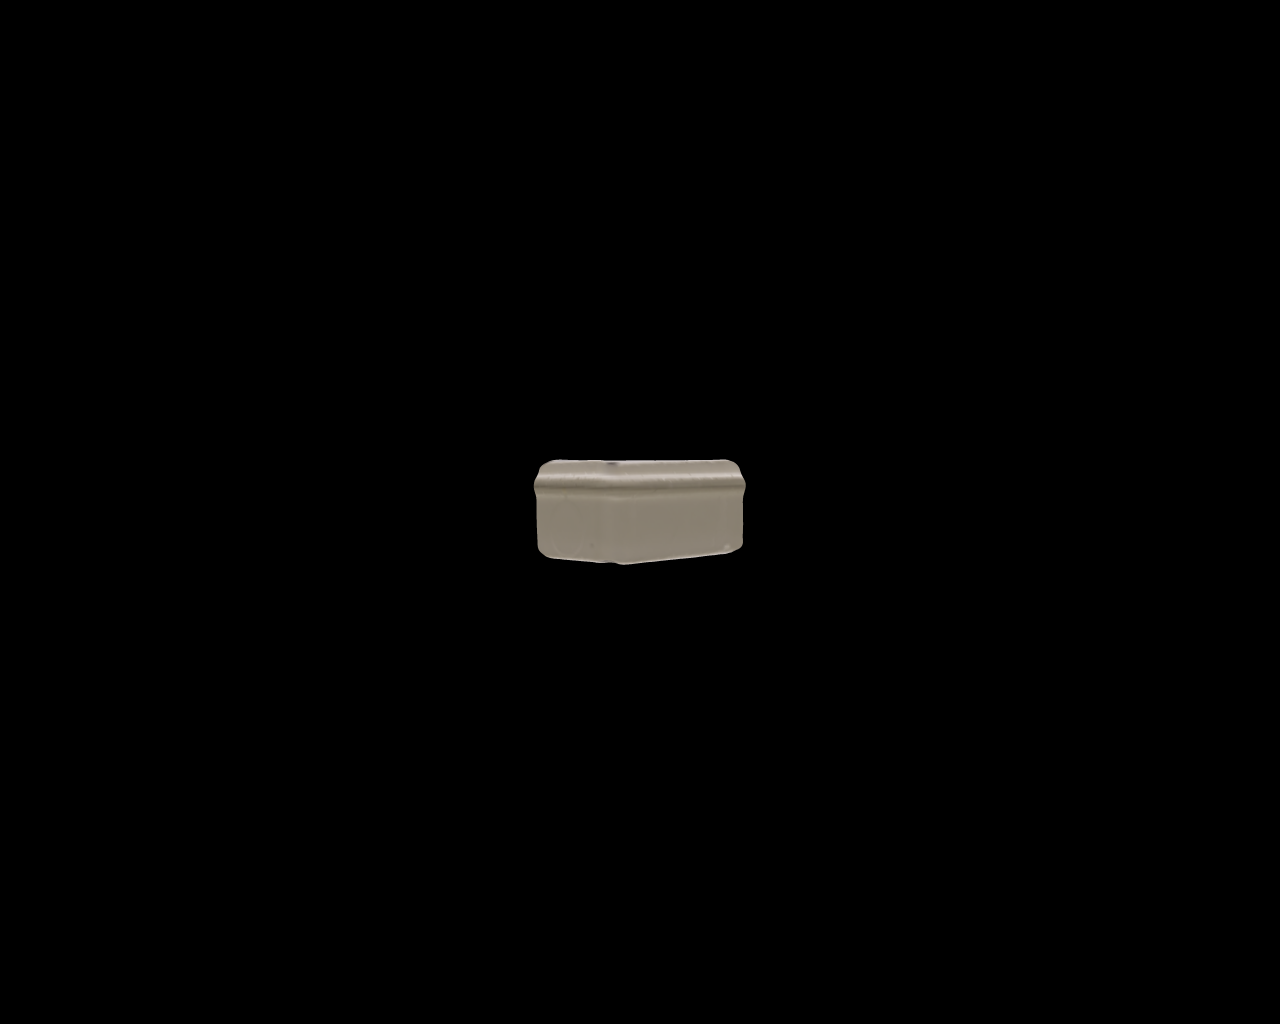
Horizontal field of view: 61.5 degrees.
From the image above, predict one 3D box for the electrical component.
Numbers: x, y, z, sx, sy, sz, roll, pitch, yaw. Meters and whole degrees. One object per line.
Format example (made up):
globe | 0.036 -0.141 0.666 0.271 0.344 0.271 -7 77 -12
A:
electrical component | 0.001 -0.003 0.650 0.113 0.057 0.078 -2 3 -40
